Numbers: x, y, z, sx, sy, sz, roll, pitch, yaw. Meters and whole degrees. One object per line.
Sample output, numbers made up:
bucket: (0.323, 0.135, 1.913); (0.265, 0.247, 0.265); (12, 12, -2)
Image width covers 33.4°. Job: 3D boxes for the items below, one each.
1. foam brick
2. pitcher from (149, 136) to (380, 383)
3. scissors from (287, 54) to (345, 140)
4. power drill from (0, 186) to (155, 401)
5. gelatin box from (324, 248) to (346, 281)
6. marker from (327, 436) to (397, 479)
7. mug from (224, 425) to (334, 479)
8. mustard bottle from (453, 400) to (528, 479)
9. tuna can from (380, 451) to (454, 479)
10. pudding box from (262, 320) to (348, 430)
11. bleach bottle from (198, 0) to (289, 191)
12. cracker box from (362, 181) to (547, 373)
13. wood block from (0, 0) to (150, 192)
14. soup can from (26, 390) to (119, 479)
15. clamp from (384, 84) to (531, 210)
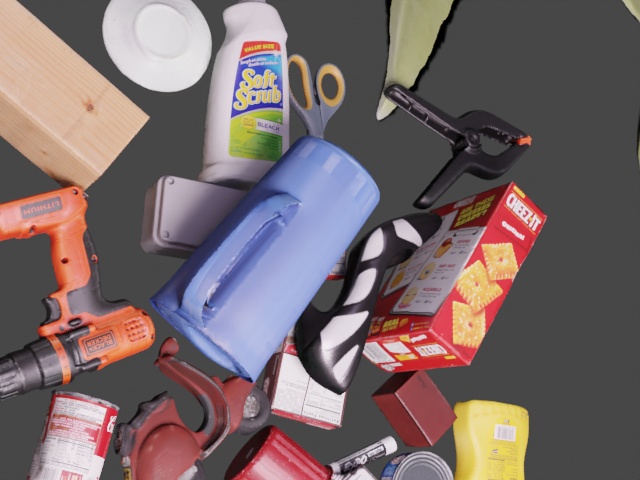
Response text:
foam brick: (0.110, 0.194, 1.236); (0.052, 0.051, 0.078); (-38, 97, -31)
pitcher: (-0.050, 0.011, 1.074); (0.145, 0.149, 0.242); (45, 75, -26)
scissors: (0.008, -0.127, 1.278); (0.096, 0.016, 0.202); (-20, 94, -35)
power drill: (-0.273, 0.051, 1.061); (0.184, 0.057, 0.187); (-19, 90, -34)
gelatin box: (-0.008, 0.002, 1.227); (0.073, 0.030, 0.089); (3, 83, -29)
marker: (0.034, 0.251, 1.199); (0.120, 0.020, 0.020); (-19, 87, -30)
mug: (-0.054, 0.257, 1.119); (0.081, 0.093, 0.117); (42, 99, -8)
mustard bottle: (0.199, 0.289, 1.256); (0.096, 0.058, 0.191); (14, 71, -32)
tuna can: (0.111, 0.286, 1.224); (0.086, 0.034, 0.086); (7, 75, -27)
pudding box: (-0.013, 0.147, 1.188); (0.090, 0.039, 0.113); (20, 71, -24)
bleach bottle: (-0.085, -0.176, 1.213); (0.102, 0.068, 0.251); (7, 72, -27)
cracker box: (0.148, 0.048, 1.226); (0.072, 0.164, 0.213); (42, 63, -17)
wood block: (-0.289, -0.151, 1.080); (0.206, 0.090, 0.090); (42, 61, -14)
soup can: (-0.241, 0.204, 1.034); (0.068, 0.069, 0.102); (21, 69, -23)
clamp: (0.178, -0.130, 1.358); (0.209, 0.036, 0.164); (-12, 78, -32)
